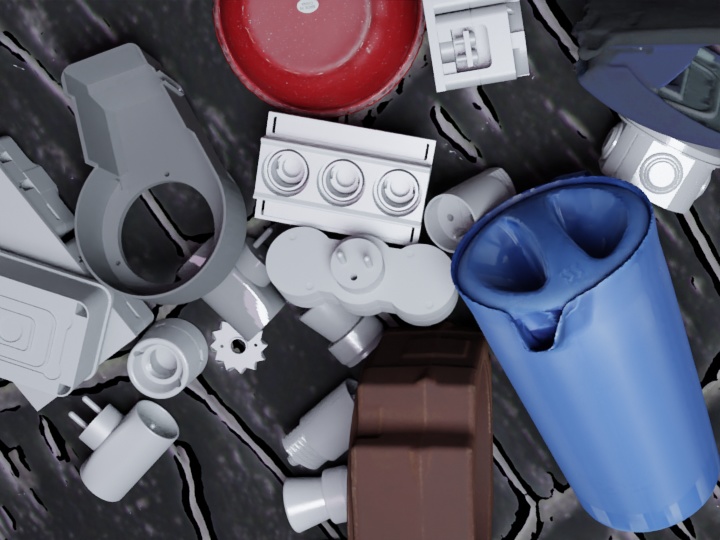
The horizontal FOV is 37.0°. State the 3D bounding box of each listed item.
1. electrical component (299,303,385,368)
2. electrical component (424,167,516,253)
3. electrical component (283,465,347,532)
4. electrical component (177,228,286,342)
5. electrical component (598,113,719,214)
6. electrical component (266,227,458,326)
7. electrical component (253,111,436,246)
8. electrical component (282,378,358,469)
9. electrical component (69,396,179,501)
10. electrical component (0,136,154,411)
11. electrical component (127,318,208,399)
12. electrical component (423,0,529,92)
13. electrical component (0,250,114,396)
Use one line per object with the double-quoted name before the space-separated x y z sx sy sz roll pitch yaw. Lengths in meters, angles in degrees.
"electrical component" -0.013 0.041 0.829 0.045 0.045 0.055 -42 96 15
"electrical component" 0.086 -0.046 0.778 0.043 0.081 0.043 16 119 32
"electrical component" -0.029 0.183 0.866 0.055 0.045 0.045 -15 101 11
"electrical component" -0.087 0.002 0.829 0.077 0.043 0.079 44 105 -4
"electrical component" 0.209 -0.080 0.751 0.080 0.080 0.051 26 111 1
"electrical component" 0.000 0.000 0.766 0.138 0.073 0.052 9 76 10
"electrical component" -0.010 -0.069 0.791 0.121 0.063 0.078 11 105 5
"electrical component" -0.026 0.127 0.852 0.081 0.043 0.043 -41 95 15
"electrical component" -0.202 0.136 0.878 0.079 0.044 0.077 42 105 -4
"electrical component" -0.263 0.000 0.844 0.105 0.060 0.186 -36 97 14
"electrical component" -0.154 0.071 0.854 0.055 0.047 0.055 2 104 7
"electrical component" 0.074 -0.203 0.732 0.062 0.089 0.150 -8 103 10
"electrical component" -0.245 0.036 0.788 0.113 0.057 0.078 18 105 3
